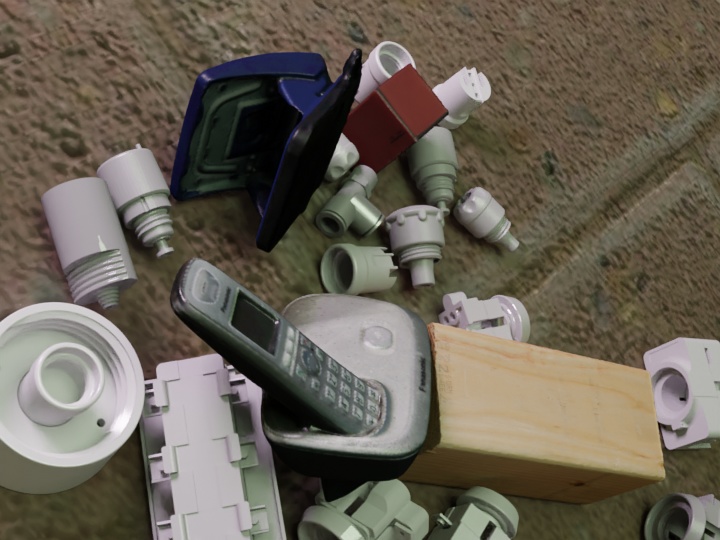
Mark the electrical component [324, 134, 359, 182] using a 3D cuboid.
[{"bbox_3d":[-0.031,-0.100,0.836,0.061,0.035,0.035,48,49,-1],"label":"electrical component"}]

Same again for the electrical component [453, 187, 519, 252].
[{"bbox_3d":[0.109,-0.039,0.904,0.061,0.035,0.035,43,50,-14],"label":"electrical component"}]

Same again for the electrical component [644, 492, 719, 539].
[{"bbox_3d":[0.270,0.216,0.874,0.057,0.058,0.078,33,53,-21],"label":"electrical component"}]

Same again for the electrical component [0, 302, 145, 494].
[{"bbox_3d":[-0.179,0.071,0.628,0.108,0.060,0.108,16,60,-29],"label":"electrical component"}]

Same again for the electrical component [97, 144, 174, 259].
[{"bbox_3d":[-0.146,-0.045,0.723,0.040,0.040,0.078,-19,80,-40],"label":"electrical component"}]

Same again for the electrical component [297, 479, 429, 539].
[{"bbox_3d":[-0.003,0.165,0.702,0.078,0.058,0.057,25,45,29],"label":"electrical component"}]

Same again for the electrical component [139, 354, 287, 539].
[{"bbox_3d":[-0.093,0.117,0.656,0.079,0.063,0.121,-10,71,-5],"label":"electrical component"}]

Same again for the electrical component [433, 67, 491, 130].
[{"bbox_3d":[0.086,-0.150,0.936,0.040,0.046,0.040,16,59,-28],"label":"electrical component"}]

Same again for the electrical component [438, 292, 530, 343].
[{"bbox_3d":[0.100,0.046,0.848,0.055,0.048,0.066,-9,73,-30],"label":"electrical component"}]

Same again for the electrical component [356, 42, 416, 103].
[{"bbox_3d":[0.018,-0.160,0.893,0.040,0.046,0.040,16,59,-28],"label":"electrical component"}]

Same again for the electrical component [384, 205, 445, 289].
[{"bbox_3d":[0.046,-0.017,0.843,0.048,0.048,0.062,2,73,-34],"label":"electrical component"}]

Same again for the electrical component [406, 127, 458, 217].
[{"bbox_3d":[0.061,-0.081,0.888,0.040,0.040,0.078,6,64,-33],"label":"electrical component"}]

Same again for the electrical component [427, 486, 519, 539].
[{"bbox_3d":[0.082,0.188,0.764,0.066,0.048,0.055,44,57,-8],"label":"electrical component"}]

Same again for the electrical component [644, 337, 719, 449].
[{"bbox_3d":[0.290,0.109,0.946,0.056,0.050,0.089,6,64,-33],"label":"electrical component"}]

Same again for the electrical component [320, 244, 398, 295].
[{"bbox_3d":[0.000,0.000,0.805,0.046,0.040,0.040,-3,69,-43],"label":"electrical component"}]

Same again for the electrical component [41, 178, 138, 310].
[{"bbox_3d":[-0.171,-0.013,0.688,0.043,0.043,0.081,-11,74,-38],"label":"electrical component"}]
